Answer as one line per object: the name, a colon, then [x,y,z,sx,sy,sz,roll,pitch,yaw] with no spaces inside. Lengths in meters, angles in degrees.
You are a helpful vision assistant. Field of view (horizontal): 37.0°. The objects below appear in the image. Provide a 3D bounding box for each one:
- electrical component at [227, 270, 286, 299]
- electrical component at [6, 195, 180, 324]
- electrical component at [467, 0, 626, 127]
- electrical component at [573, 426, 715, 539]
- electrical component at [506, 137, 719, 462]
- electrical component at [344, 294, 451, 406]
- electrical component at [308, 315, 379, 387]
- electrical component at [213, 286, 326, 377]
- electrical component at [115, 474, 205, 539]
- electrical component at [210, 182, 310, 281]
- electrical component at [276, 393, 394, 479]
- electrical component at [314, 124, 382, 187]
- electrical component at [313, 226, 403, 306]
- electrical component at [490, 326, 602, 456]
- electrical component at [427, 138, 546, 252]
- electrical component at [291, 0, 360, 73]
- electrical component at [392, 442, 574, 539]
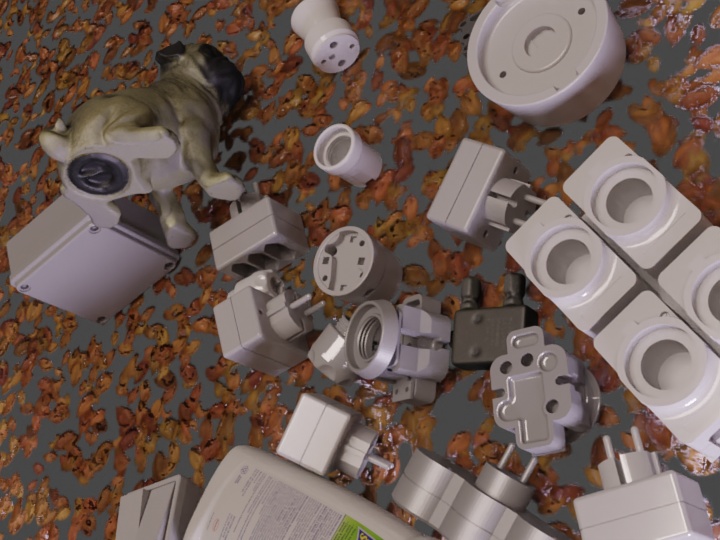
electrical component: [-0.093,0.024,0.891,0.061,0.035,0.035,-26,59,28]
electrical component: [-0.239,-0.015,0.964,0.109,0.109,0.056,-36,52,19]
electrical component: [0.139,-0.155,0.779,0.108,0.060,0.108,-14,65,31]
electrical component: [0.167,0.134,0.653,0.066,0.047,0.076,-24,60,26]
electrical component: [0.188,0.012,0.678,0.105,0.060,0.186,-47,52,12]
electrical component: [0.026,0.053,0.769,0.058,0.057,0.078,-22,58,54]
electrical component: [-0.007,0.053,0.812,0.062,0.043,0.043,-52,51,5]
electrical component: [-0.062,0.040,0.843,0.077,0.066,0.047,-31,57,22]
electrical component: [-0.151,0.204,0.833,0.062,0.061,0.096,-24,40,26]
electrical component: [-0.088,-0.039,0.904,0.066,0.047,0.076,-30,57,23]
electrical component: [-0.011,0.126,0.778,0.077,0.066,0.047,24,87,10]
electrical component: [-0.009,-0.091,0.868,0.040,0.046,0.040,-14,65,31]
electrical component: [0.000,0.000,0.826,0.055,0.047,0.055,-14,65,31]
electrical component: [0.123,0.082,0.699,0.058,0.057,0.078,-16,63,30]
electrical component: [0.101,-0.049,0.773,0.077,0.047,0.065,24,87,39]
electrical component: [-0.030,-0.203,0.929,0.045,0.045,0.055,-40,54,17]
electrical component: [0.090,0.149,0.699,0.138,0.052,0.073,28,90,39]
